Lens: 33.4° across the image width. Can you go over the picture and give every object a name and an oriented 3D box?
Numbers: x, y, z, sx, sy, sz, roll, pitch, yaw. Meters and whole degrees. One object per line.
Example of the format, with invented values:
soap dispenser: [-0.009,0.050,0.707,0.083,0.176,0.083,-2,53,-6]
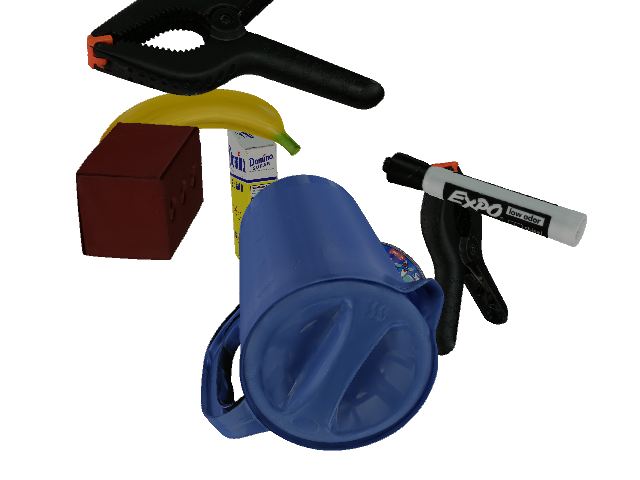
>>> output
banana: [-0.115,-0.112,1.001,0.197,0.070,0.037,-4,-41,-26]
clamp: [-0.063,-0.145,0.783,0.209,0.165,0.036,-17,-27,-18]
clamp: [0.120,0.018,0.968,0.039,0.171,0.120,-10,14,34]
marker: [0.089,-0.025,0.599,0.121,0.020,0.020,22,10,26]
pitcher: [-0.011,0.044,0.808,0.149,0.145,0.243,6,22,-10]
sugar box: [-0.082,-0.048,1.317,0.048,0.176,0.093,-12,26,-15]
tuna can: [0.077,0.045,1.218,0.086,0.086,0.033,0,38,50]
foam brick: [-0.103,-0.030,0.618,0.051,0.053,0.078,5,30,8]
